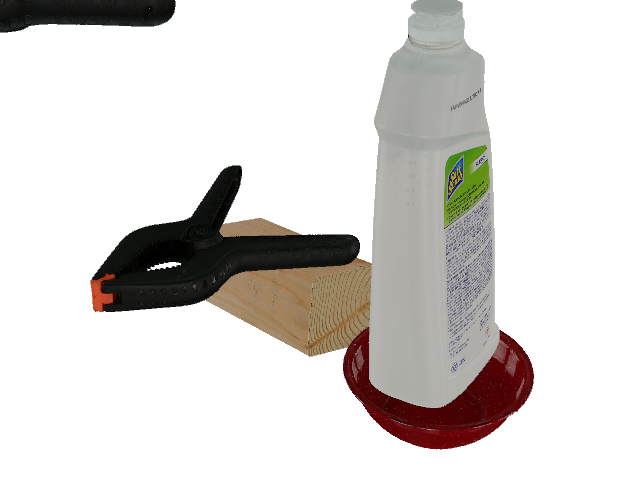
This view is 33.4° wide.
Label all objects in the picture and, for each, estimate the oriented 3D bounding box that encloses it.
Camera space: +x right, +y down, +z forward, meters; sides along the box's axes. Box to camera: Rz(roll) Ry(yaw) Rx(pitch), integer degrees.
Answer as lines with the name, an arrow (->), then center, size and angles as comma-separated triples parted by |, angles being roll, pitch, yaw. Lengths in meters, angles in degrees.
clamp -> -0.097, 0.002, 0.861 | 0.209, 0.036, 0.165 | -20, 38, -30
bleach bottle -> 0.071, -0.024, 0.647 | 0.068, 0.251, 0.102 | 16, 36, 27
bowl -> 0.099, 0.128, 0.919 | 0.162, 0.055, 0.162 | 0, 32, 0
clamp -> -0.174, -0.142, 0.607 | 0.171, 0.039, 0.120 | -5, 23, -12
wood block -> -0.042, 0.047, 1.194 | 0.090, 0.090, 0.206 | -10, 22, -39
